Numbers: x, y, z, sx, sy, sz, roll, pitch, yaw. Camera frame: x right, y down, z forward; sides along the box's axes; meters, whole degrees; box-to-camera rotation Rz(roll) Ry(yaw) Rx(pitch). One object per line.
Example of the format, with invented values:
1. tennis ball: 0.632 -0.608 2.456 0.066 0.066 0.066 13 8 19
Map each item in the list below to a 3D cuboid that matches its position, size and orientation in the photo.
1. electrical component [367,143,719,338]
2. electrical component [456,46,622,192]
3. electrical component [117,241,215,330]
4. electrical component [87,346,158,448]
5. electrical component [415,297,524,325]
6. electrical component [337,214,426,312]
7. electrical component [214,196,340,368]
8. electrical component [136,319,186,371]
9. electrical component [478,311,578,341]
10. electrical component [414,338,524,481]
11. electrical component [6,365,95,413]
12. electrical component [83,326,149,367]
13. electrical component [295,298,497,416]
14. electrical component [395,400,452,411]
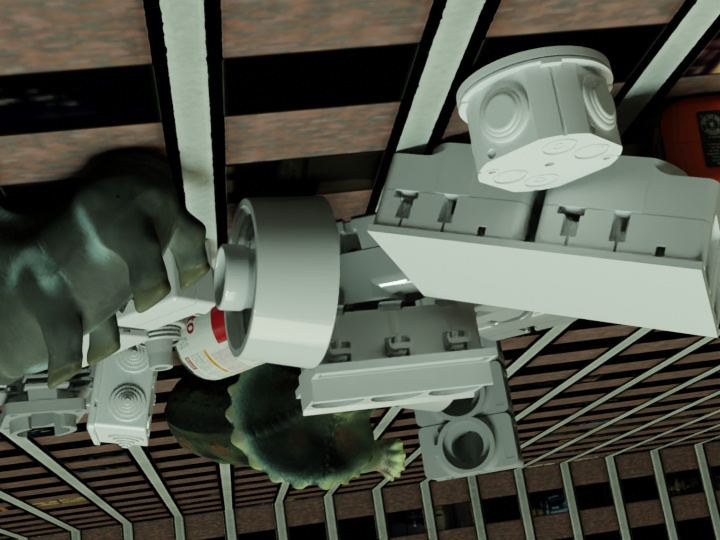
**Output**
1. electrical component: 0.114 -0.019 0.629 0.186 0.060 0.105 8 161 26
2. electrical component: 0.092 -0.077 0.552 0.080 0.051 0.080 -8 164 -2
3. electrical component: -0.124 0.011 0.741 0.066 0.047 0.077 -20 160 34
4. electrical component: -0.199 0.101 0.918 0.048 0.099 0.099 7 161 -8
5. electrical component: 0.096 0.010 0.838 0.095 0.053 0.059 -22 159 38
6. electrical component: 0.000 0.000 0.746 0.095 0.059 0.053 -11 163 8
7. electrical component: -0.057 0.006 0.662 0.060 0.108 0.108 4 160 -18
8. electrical component: -0.153 0.044 0.811 0.048 0.062 0.048 -8 163 -2
9. electrical component: 0.131 0.021 0.895 0.095 0.053 0.059 -16 162 24
10. electrical component: 0.100 0.123 1.048 0.089 0.150 0.062 -12 164 12
11. electrical component: -0.273 0.101 0.964 0.083 0.047 0.076 -1 162 -25
12. electrical component: -0.214 0.034 0.770 0.100 0.048 0.100 -22 159 39
13. electrical component: 0.020 0.057 0.726 0.121 0.063 0.078 -4 163 -14
14. electrical component: 0.059 0.080 0.982 0.064 0.099 0.099 1 162 -10
